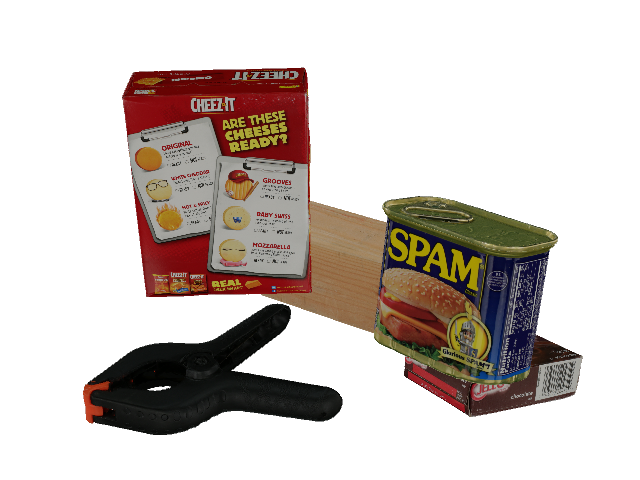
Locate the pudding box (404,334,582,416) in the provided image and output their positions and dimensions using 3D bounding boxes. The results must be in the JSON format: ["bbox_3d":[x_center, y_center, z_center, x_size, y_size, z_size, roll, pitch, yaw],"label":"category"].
[{"bbox_3d":[0.137,0.101,0.856,0.113,0.039,0.090,-3,17,-30],"label":"pudding box"}]

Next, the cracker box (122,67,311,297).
[{"bbox_3d":[-0.090,-0.052,1.006,0.164,0.214,0.072,-1,31,0],"label":"cracker box"}]

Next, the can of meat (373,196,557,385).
[{"bbox_3d":[0.079,0.028,0.616,0.057,0.084,0.102,-10,22,-42],"label":"can of meat"}]

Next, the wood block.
[{"bbox_3d":[0.044,0.033,1.142,0.206,0.091,0.090,17,29,28],"label":"wood block"}]

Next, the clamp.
[{"bbox_3d":[-0.079,0.090,0.748,0.171,0.039,0.120,-3,27,-12],"label":"clamp"}]
